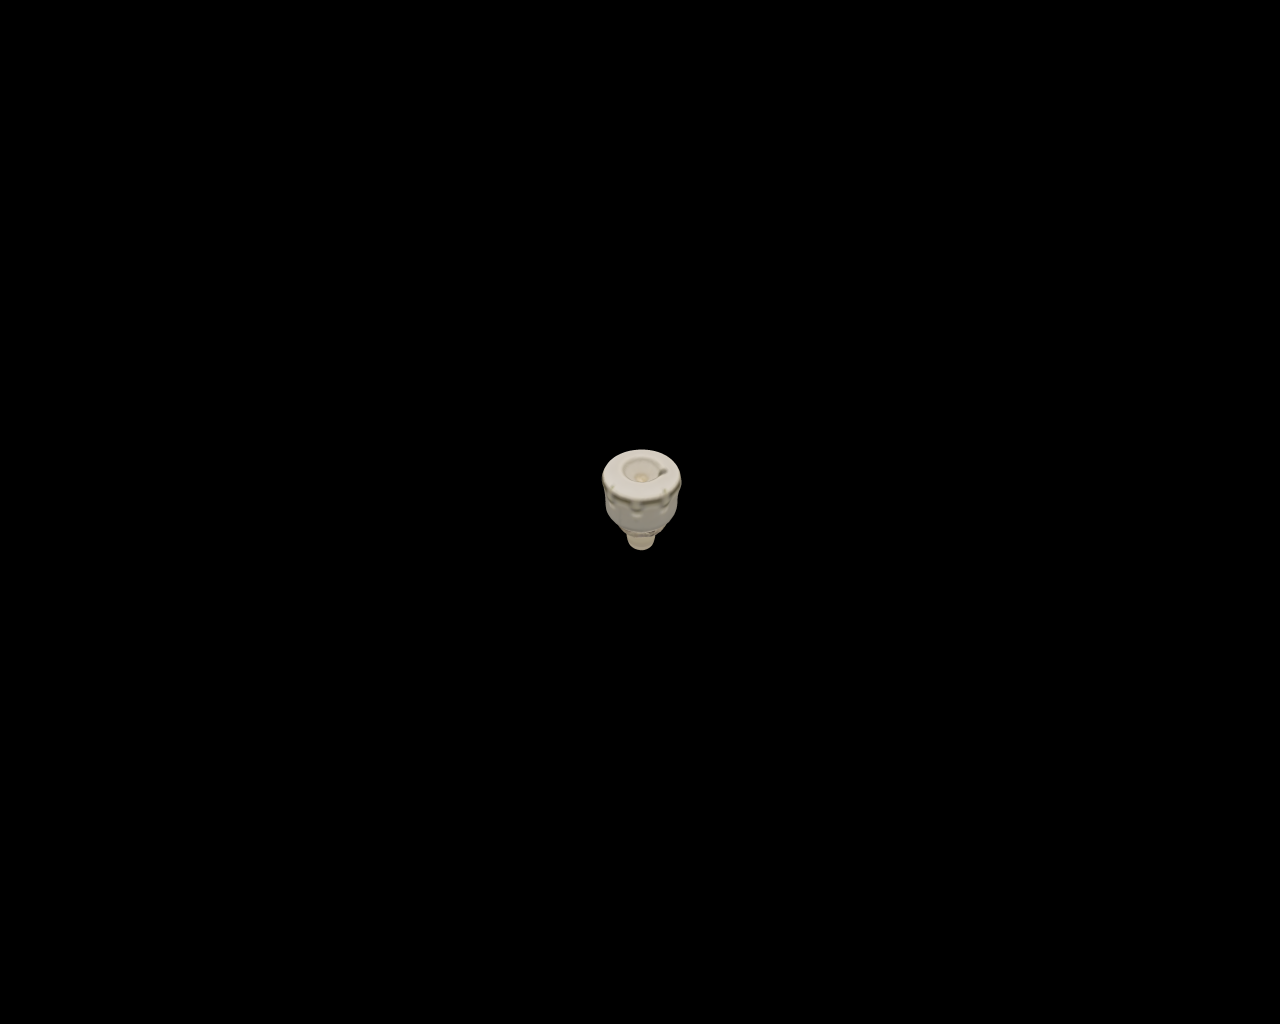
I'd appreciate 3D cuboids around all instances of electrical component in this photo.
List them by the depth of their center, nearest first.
[{"bbox_3d":[0.001,-0.003,0.650,0.048,0.062,0.048,0,41,0],"label":"electrical component"}]
